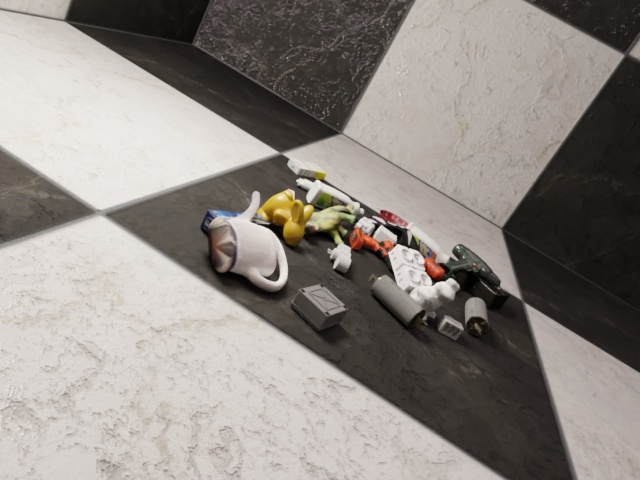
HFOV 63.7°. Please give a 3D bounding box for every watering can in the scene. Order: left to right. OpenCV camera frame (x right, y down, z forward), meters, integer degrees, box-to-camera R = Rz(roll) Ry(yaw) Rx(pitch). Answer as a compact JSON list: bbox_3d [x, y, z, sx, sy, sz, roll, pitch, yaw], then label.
[{"bbox_3d":[-0.201,-0.012,1.387,0.223,0.355,0.102,12,-46,-42],"label":"watering can"}]

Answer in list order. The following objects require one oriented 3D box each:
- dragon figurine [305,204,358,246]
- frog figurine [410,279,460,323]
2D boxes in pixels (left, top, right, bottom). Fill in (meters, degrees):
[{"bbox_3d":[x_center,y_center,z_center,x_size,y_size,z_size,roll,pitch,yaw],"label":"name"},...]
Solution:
[{"bbox_3d":[0.006,-0.096,1.902,0.243,0.120,0.416,21,20,-2],"label":"dragon figurine"},{"bbox_3d":[0.361,0.176,1.650,0.137,0.157,0.125,14,24,-37],"label":"frog figurine"}]
